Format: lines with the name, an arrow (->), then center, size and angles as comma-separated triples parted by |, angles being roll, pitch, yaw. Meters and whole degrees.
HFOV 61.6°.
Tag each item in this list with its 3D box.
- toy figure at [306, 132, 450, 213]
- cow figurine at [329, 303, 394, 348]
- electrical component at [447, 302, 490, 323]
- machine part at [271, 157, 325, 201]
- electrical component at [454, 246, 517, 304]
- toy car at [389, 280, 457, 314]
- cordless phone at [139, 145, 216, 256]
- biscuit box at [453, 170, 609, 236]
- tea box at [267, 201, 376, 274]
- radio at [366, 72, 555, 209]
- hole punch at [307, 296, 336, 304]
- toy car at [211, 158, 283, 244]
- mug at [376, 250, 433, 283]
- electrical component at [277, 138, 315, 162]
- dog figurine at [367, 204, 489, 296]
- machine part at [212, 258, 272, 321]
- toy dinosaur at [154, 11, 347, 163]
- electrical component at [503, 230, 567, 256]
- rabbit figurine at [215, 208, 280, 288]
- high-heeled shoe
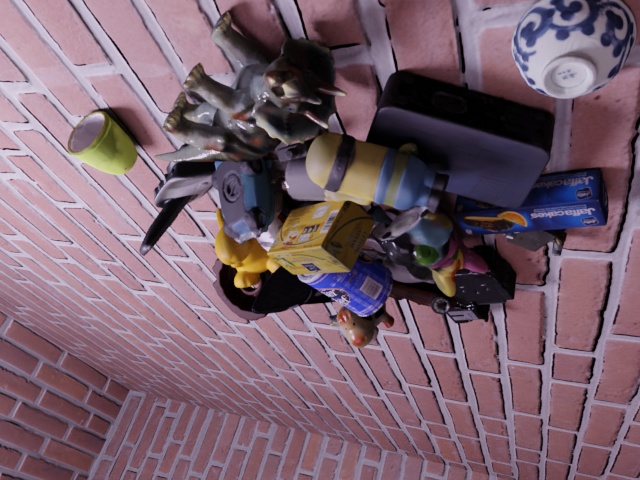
toy figure -> 0.072, -0.088, 0.684 | 0.180, 0.082, 0.089 | 17, 154, 12
cow figurine -> 0.085, 0.138, 1.091 | 0.127, 0.195, 0.085 | 38, 121, -20
electrical component -> 0.283, 0.136, 1.115 | 0.119, 0.048, 0.074 | -8, 140, 36
machine part -> 0.035, -0.099, 0.835 | 0.243, 0.079, 0.079 | 2, 146, 28
electrical component -> 0.293, 0.071, 0.991 | 0.115, 0.058, 0.134 | -10, 139, 43
toy car -> 0.172, 0.099, 1.068 | 0.202, 0.089, 0.053 | 13, 114, 7
cordless phone -> -0.264, -0.063, 0.958 | 0.088, 0.184, 0.146 | 35, 147, -17
biscuit box -> 0.301, -0.051, 0.777 | 0.203, 0.059, 0.062 | -5, 142, 36
tea box -> -0.002, -0.003, 0.856 | 0.068, 0.098, 0.170 | 39, 158, -23
radio -> 0.178, -0.129, 0.709 | 0.230, 0.073, 0.131 | 16, 150, 3
hole punch -> -0.039, 0.107, 1.231 | 0.142, 0.092, 0.115 | -12, 166, 39
toy car -> -0.111, -0.079, 0.913 | 0.103, 0.161, 0.109 | -6, 169, -46
mug -> 0.152, 0.039, 0.996 | 0.109, 0.081, 0.107 | 22, 160, -15
electrical component -> -0.032, -0.135, 0.808 | 0.063, 0.094, 0.021 | -7, 106, 36
dog figurine -> 0.186, 0.017, 0.856 | 0.108, 0.192, 0.219 | -42, 114, 14
machine part -> -0.149, 0.085, 1.175 | 0.180, 0.056, 0.179 | 6, 106, 21
toy dinosaur -> -0.108, -0.173, 0.766 | 0.192, 0.131, 0.405 | 30, 155, -17
electrical component -> 0.333, -0.008, 0.846 | 0.102, 0.045, 0.078 | 24, 149, -8
rabbit figurine -> -0.142, 0.005, 1.032 | 0.122, 0.162, 0.173 | -15, 172, 18
high-heeled shoe -> -0.041, 0.099, 1.077 | 0.086, 0.249, 0.145 | 55, 152, 17
